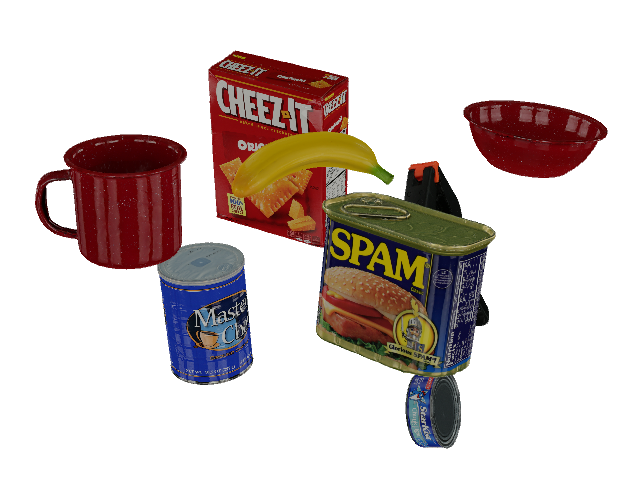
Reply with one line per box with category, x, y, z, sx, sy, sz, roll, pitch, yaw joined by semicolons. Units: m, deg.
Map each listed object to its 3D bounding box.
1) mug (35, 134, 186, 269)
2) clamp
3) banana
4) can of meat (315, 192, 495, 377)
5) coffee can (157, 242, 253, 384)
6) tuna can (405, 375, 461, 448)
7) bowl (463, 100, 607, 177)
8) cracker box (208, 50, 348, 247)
mug;-0.161;-0.029;0.828;0.117;0.081;0.093;-4;25;-11
clamp;0.102;0.019;0.954;0.039;0.171;0.120;-11;14;30
banana;-0.014;-0.083;1.112;0.197;0.037;0.070;-9;46;-32
can of meat;0.046;0.026;0.633;0.102;0.084;0.057;19;23;35
coffee can;-0.137;0.087;1.283;0.103;0.140;0.103;-3;25;1
tuna can;0.127;0.189;1.196;0.034;0.086;0.086;-5;-2;28
bowl;0.238;-0.112;1.209;0.162;0.055;0.162;5;23;-2
cracker box;-0.052;-0.110;1.323;0.164;0.214;0.072;17;37;24
